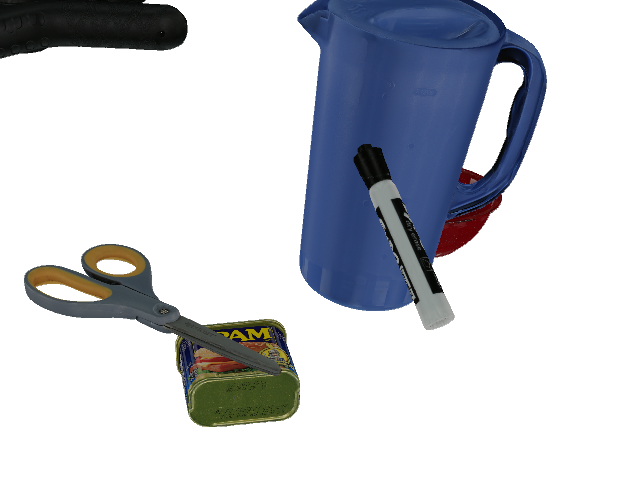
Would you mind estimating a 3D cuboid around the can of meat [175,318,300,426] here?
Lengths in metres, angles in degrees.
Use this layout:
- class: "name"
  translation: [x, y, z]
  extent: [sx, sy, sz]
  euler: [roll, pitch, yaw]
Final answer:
- class: "can of meat"
  translation: [-0.073, 0.117, 0.937]
  extent: [0.102, 0.057, 0.084]
  euler: [-4, 27, -11]

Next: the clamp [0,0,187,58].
- class: "clamp"
  translation: [-0.167, -0.133, 0.624]
  extent: [0.171, 0.039, 0.120]
  euler: [-4, 22, -9]

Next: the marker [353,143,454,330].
- class: "marker"
  translation: [0.048, -0.005, 0.634]
  extent: [0.020, 0.121, 0.020]
  euler: [-19, -20, -7]

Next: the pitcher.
- class: "pitcher"
  translation: [0.062, -0.067, 0.827]
  extent: [0.144, 0.243, 0.149]
  euler: [-20, 42, -38]

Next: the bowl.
- class: "bowl"
  translation: [0.091, -0.026, 1.028]
  extent: [0.162, 0.055, 0.162]
  euler: [2, 24, -1]

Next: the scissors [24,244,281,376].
- class: "scissors"
  translation: [-0.104, 0.042, 0.729]
  extent: [0.202, 0.016, 0.096]
  euler: [13, 30, 15]
